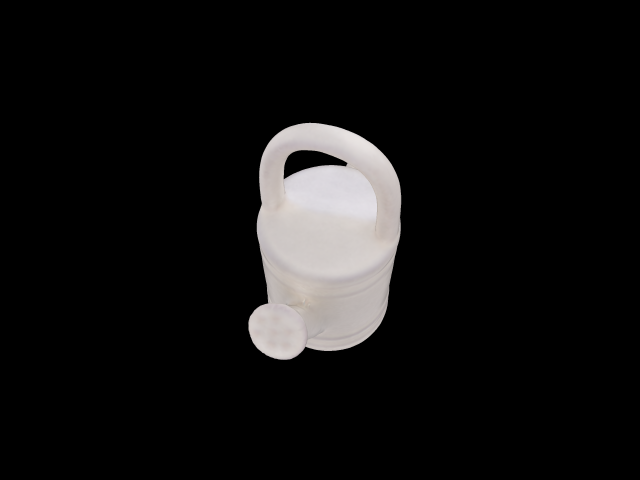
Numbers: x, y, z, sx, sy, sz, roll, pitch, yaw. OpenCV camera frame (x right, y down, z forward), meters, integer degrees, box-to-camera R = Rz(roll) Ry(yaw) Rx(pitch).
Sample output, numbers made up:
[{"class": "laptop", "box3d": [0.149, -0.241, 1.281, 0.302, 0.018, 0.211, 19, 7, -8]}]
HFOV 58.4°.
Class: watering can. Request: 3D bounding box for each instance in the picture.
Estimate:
[{"class": "watering can", "box3d": [0.006, 0.002, 0.400, 0.101, 0.194, 0.173, -1, 56, 0]}]
